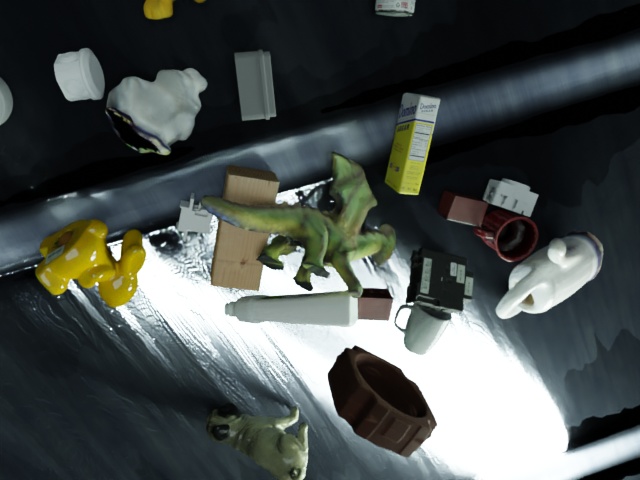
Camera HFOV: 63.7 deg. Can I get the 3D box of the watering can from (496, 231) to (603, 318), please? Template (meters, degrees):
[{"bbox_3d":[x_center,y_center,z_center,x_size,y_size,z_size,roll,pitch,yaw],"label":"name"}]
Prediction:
[{"bbox_3d":[0.458,0.055,0.999,0.226,0.105,0.340,-28,155,-17],"label":"watering can"}]

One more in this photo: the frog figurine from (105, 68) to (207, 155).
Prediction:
[{"bbox_3d":[-0.269,-0.227,0.861,0.137,0.121,0.162,32,64,-10],"label":"frog figurine"}]

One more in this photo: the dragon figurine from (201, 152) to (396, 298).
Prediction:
[{"bbox_3d":[0.003,-0.047,0.924,0.405,0.122,0.247,39,62,-32],"label":"dragon figurine"}]
